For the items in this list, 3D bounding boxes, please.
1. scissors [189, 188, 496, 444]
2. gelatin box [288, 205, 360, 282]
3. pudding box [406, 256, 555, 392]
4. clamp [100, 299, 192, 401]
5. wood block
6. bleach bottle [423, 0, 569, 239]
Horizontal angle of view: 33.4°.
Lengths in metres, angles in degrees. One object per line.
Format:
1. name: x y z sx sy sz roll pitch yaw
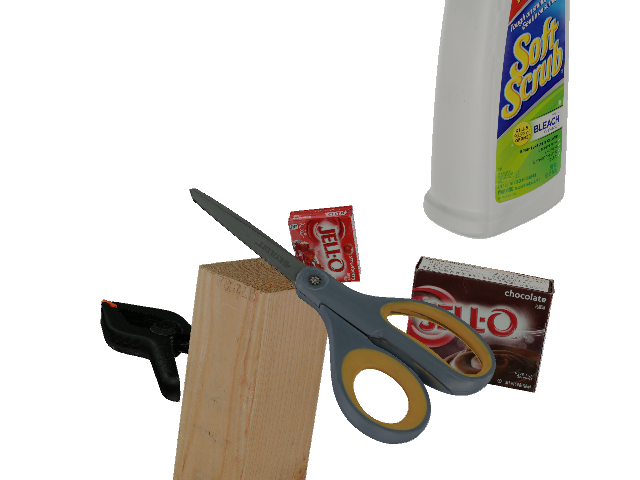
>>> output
1. scissors: -0.006 0.041 0.575 0.202 0.096 0.016 24 -39 12
2. gelatin box: 0.005 0.006 1.230 0.073 0.089 0.030 -4 29 7
3. pudding box: 0.128 0.068 0.873 0.113 0.090 0.039 9 23 10
4. clamp: -0.165 0.109 1.119 0.210 0.036 0.164 17 19 29
5. wood block: -0.061 0.128 0.958 0.090 0.206 0.090 19 17 38
6. bleach bottle: 0.116 -0.133 0.691 0.102 0.251 0.068 -23 34 -31
